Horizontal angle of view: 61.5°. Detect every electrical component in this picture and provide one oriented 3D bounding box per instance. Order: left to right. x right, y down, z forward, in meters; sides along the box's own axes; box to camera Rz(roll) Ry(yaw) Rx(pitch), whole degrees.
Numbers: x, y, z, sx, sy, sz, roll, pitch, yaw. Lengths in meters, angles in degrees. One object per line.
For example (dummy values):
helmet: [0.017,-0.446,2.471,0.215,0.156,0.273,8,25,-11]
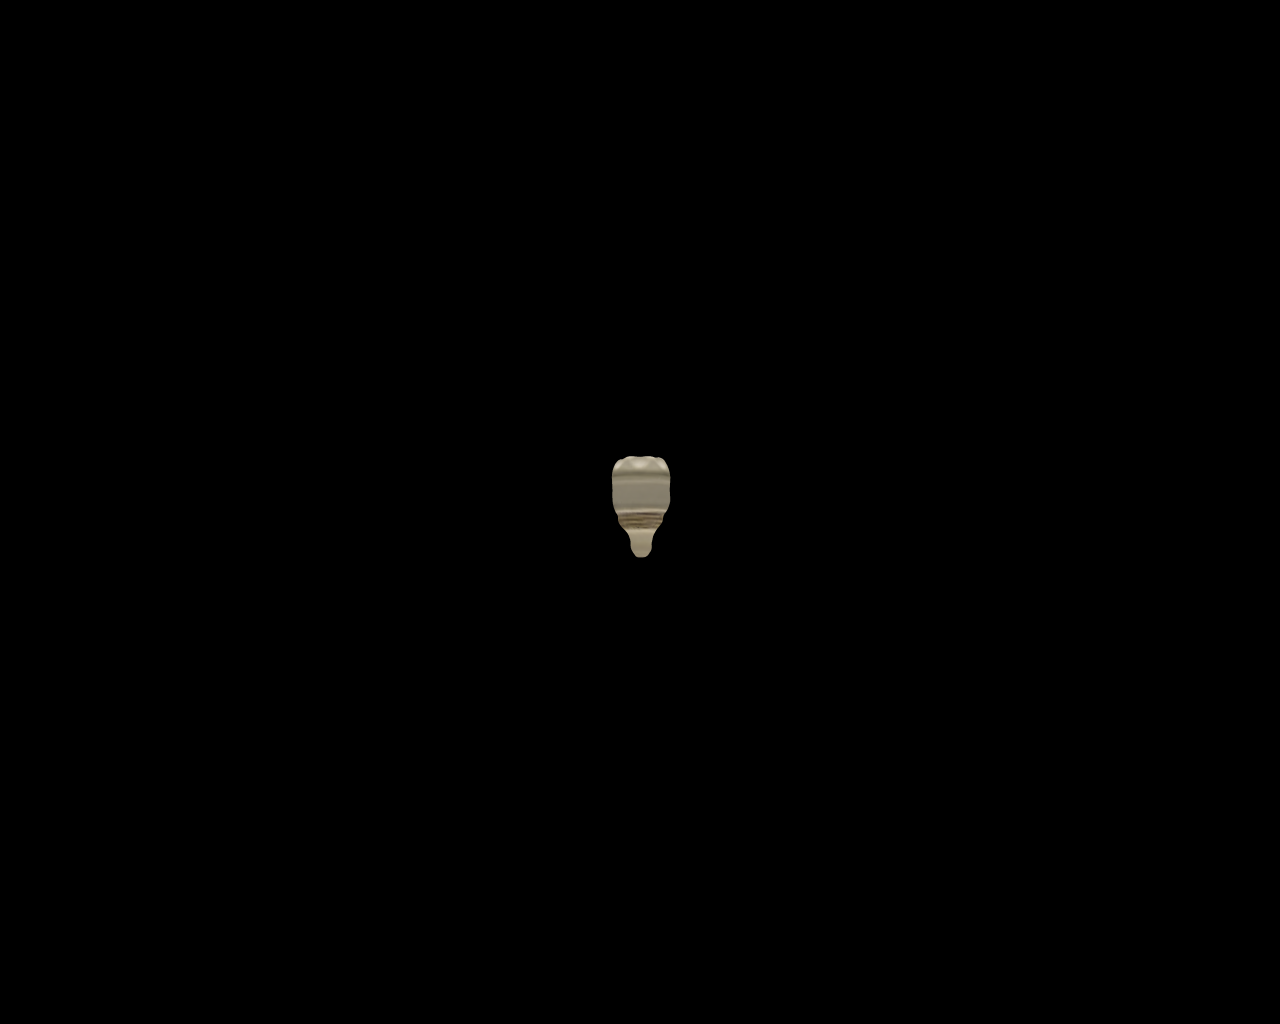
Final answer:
electrical component: [0.001,-0.003,0.650,0.035,0.061,0.035,0,-2,0]
